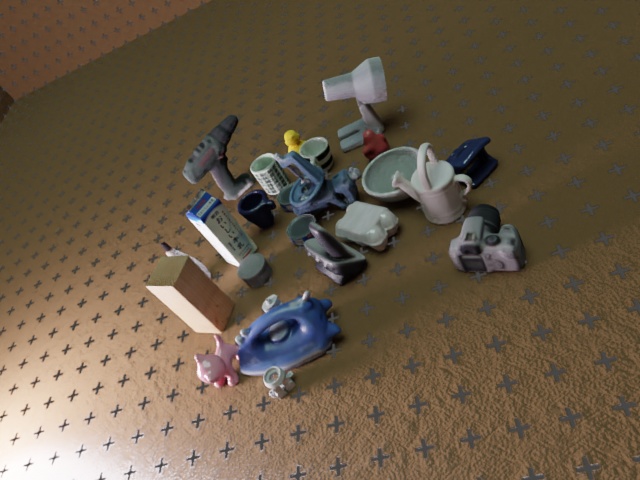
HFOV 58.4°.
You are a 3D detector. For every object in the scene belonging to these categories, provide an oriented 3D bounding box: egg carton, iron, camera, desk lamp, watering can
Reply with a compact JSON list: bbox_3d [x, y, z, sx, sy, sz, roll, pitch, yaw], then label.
[{"bbox_3d":[0.112,-0.034,1.376,0.149,0.070,0.107,15,61,41],"label":"egg carton"},{"bbox_3d":[-0.093,0.201,1.235,0.258,0.142,0.118,-29,42,7],"label":"iron"},{"bbox_3d":[0.346,-0.013,1.183,0.142,0.101,0.137,-2,51,32],"label":"camera"},{"bbox_3d":[0.109,-0.382,1.593,0.203,0.214,0.118,-23,43,13],"label":"desk lamp"},{"bbox_3d":[0.248,-0.130,1.284,0.172,0.195,0.101,-18,44,18],"label":"watering can"}]

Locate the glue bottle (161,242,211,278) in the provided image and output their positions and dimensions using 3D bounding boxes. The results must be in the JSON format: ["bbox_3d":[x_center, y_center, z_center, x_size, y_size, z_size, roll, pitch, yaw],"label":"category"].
[{"bbox_3d":[-0.366,0.062,1.517,0.078,0.174,0.037,-20,44,16],"label":"glue bottle"}]

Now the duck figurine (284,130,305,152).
[{"bbox_3d":[-0.073,-0.289,1.721,0.077,0.086,0.104,-38,42,-3],"label":"duck figurine"}]

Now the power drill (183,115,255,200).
[{"bbox_3d":[-0.288,-0.230,1.712,0.230,0.209,0.075,-45,42,-11],"label":"power drill"}]

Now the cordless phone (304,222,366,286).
[{"bbox_3d":[0.012,0.005,1.317,0.094,0.186,0.147,-48,43,-14],"label":"cordless phone"}]

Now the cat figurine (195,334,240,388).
[{"bbox_3d":[-0.230,0.272,1.275,0.067,0.118,0.128,-12,46,24],"label":"cat figurine"}]

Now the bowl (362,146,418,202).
[{"bbox_3d":[0.193,-0.150,1.429,0.167,0.075,0.167,-18,44,18],"label":"bowl"}]

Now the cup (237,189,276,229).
[{"bbox_3d":[-0.155,-0.078,1.570,0.117,0.095,0.092,0,52,33],"label":"cup"}]

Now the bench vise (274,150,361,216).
[{"bbox_3d":[-0.009,-0.165,1.463,0.207,0.220,0.121,-28,42,7],"label":"bench vise"}]

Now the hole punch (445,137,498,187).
[{"bbox_3d":[0.347,-0.193,1.356,0.109,0.091,0.100,-46,43,-12],"label":"hole punch"}]

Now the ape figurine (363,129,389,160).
[{"bbox_3d":[0.145,-0.264,1.552,0.078,0.092,0.076,-36,42,-1],"label":"ape figurine"}]
